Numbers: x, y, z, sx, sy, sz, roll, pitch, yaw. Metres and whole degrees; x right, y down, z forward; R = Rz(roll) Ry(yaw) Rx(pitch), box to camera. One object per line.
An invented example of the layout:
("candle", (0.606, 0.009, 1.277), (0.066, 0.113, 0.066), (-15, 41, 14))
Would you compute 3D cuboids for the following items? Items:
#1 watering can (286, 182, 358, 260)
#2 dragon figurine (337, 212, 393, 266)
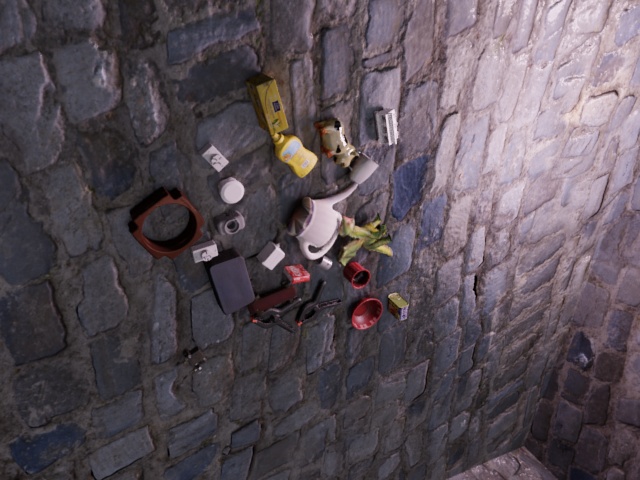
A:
("watering can", (0.006, -0.097, 1.927), (0.222, 0.348, 0.105), (26, -2, -41))
("dragon figurine", (0.171, 0.020, 2.085), (0.243, 0.125, 0.401), (-29, -38, -2))
